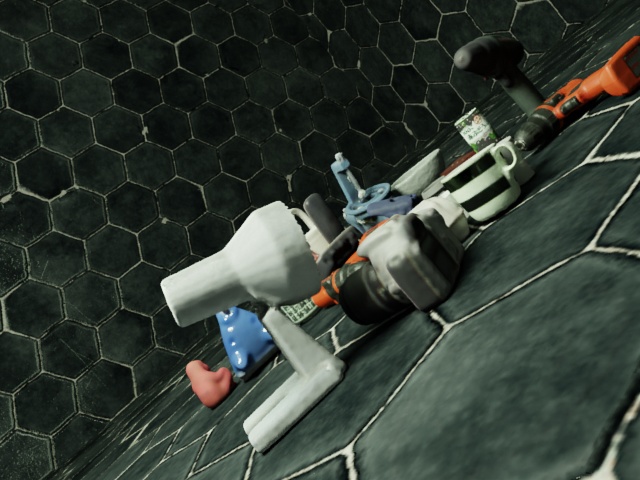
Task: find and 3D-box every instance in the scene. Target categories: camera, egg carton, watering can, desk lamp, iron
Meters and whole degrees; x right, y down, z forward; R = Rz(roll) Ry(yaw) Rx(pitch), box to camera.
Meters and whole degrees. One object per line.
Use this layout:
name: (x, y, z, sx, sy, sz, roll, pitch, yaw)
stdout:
camera: (0.088, 0.032, 0.691, 0.136, 0.101, 0.143, -38, 4, 31)
egg carton: (0.138, 0.001, 0.811, 0.150, 0.069, 0.107, -40, 4, 5)
watering can: (-0.027, 0.007, 1.465, 0.172, 0.194, 0.101, -39, 4, 18)
desk lamp: (-0.065, 0.090, 0.662, 0.203, 0.213, 0.118, -41, 4, -15)
iron: (-0.157, 0.179, 1.116, 0.119, 0.141, 0.258, -41, 4, -15)

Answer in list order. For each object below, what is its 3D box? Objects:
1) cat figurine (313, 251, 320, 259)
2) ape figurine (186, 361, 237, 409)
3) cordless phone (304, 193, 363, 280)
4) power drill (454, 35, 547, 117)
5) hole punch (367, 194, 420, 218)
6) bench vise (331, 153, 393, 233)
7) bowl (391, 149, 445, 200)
cat figurine: (-0.027, 0.065, 1.368, 0.067, 0.118, 0.128, -39, 4, 12)
ape figurine: (-0.210, 0.261, 1.062, 0.077, 0.092, 0.076, -38, 4, 27)
cordless phone: (0.011, 0.004, 1.171, 0.094, 0.185, 0.148, -36, 5, 46)
power drill: (0.341, -0.280, 1.023, 0.075, 0.208, 0.230, -37, 5, 40)
hole punch: (0.160, -0.063, 1.199, 0.101, 0.091, 0.109, -39, 4, 16)
bench vise: (0.083, -0.095, 1.368, 0.122, 0.220, 0.207, -43, 5, -40)
bowl: (0.249, -0.144, 1.407, 0.167, 0.075, 0.167, -40, 4, 3)
